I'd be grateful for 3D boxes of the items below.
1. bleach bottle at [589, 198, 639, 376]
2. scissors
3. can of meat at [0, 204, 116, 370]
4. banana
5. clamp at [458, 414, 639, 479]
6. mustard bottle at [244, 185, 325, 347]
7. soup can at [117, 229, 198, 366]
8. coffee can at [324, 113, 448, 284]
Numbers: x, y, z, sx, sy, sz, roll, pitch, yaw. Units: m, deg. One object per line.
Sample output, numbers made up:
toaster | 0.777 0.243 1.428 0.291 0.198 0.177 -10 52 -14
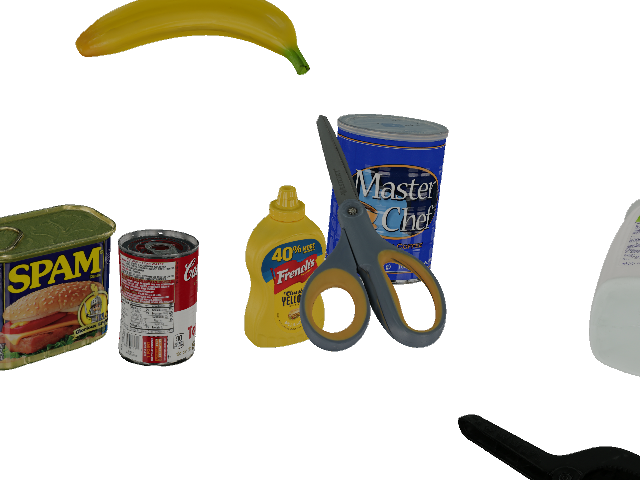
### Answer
bleach bottle | 0.251 0.015 0.729 0.103 0.068 0.250 9 22 20
scissors | 0.007 -0.004 0.682 0.096 0.202 0.016 -22 -38 -16
can of meat | -0.188 0.030 0.709 0.101 0.084 0.058 -15 31 -42
banana | -0.106 -0.182 0.908 0.198 0.069 0.037 3 -33 -1
clamp | 0.195 0.214 0.873 0.210 0.036 0.164 3 38 24
mustard bottle | -0.040 0.027 1.238 0.096 0.192 0.058 -11 28 -25
soup can | -0.140 0.049 0.914 0.068 0.102 0.068 4 18 -1
coffee can | 0.061 -0.041 1.000 0.103 0.140 0.103 5 15 -2
